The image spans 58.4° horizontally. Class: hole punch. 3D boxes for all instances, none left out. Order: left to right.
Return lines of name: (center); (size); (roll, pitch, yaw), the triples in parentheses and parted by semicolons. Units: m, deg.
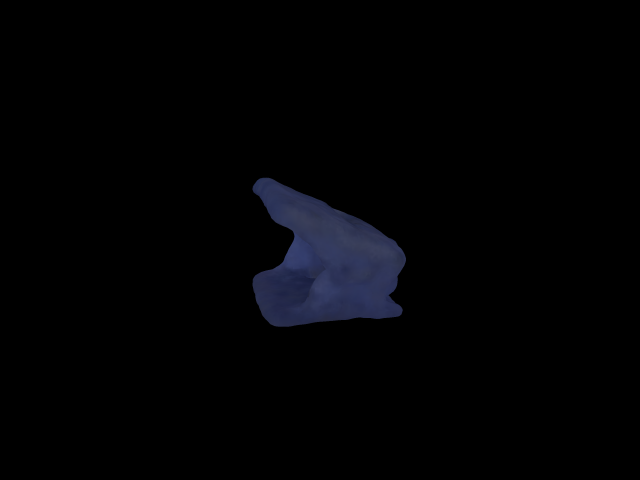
hole punch: (0.004, 0.001, 0.400); (0.101, 0.091, 0.108); (-4, 15, -14)
